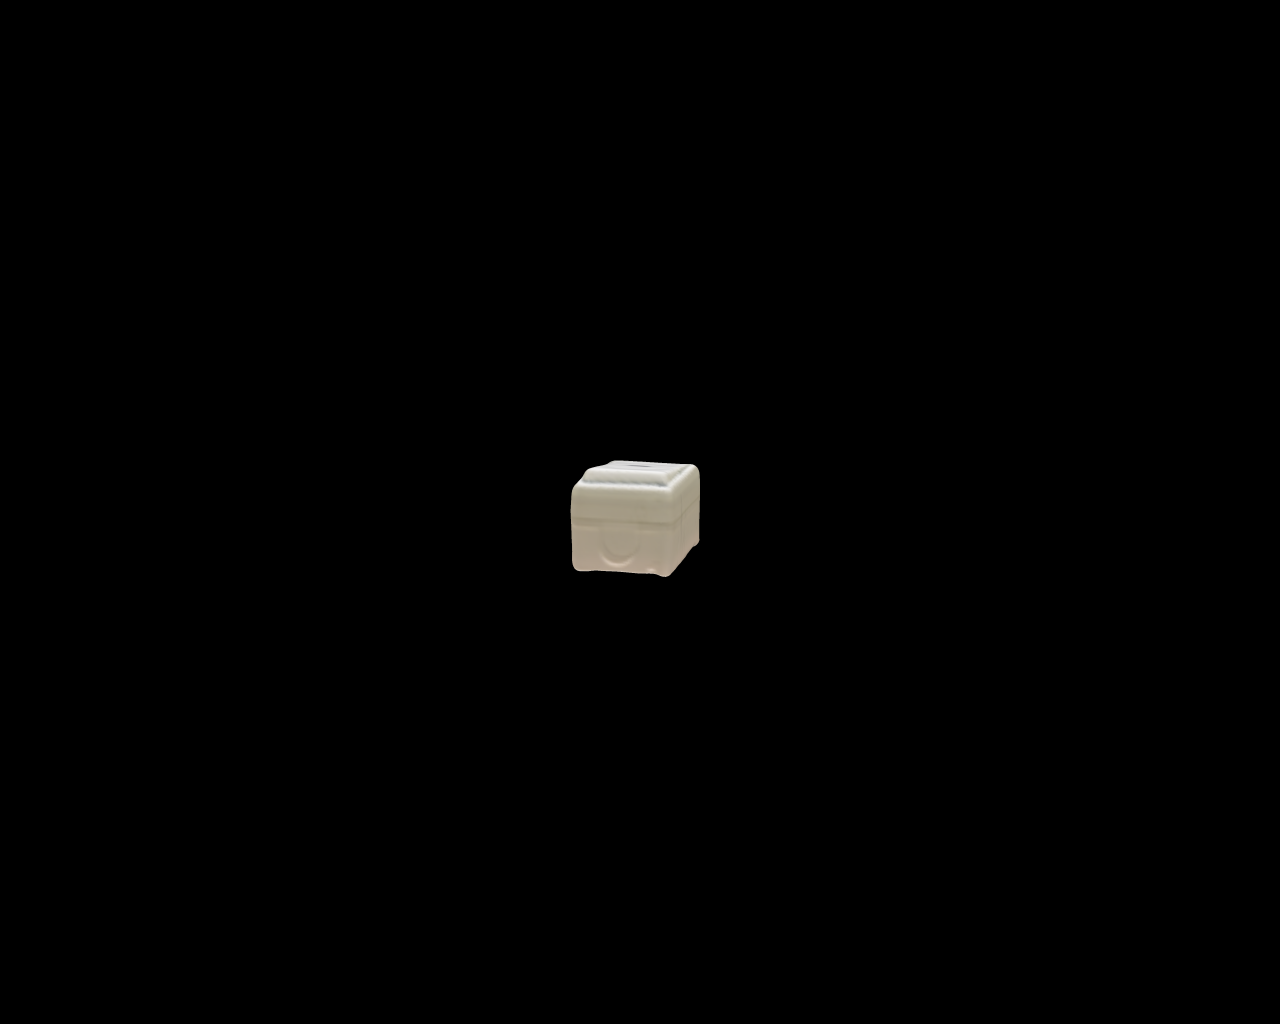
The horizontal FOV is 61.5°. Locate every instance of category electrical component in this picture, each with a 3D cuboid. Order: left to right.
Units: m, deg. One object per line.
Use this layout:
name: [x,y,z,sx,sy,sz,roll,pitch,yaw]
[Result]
electrical component: [0.001,-0.003,0.650,0.062,0.061,0.096,4,15,15]
